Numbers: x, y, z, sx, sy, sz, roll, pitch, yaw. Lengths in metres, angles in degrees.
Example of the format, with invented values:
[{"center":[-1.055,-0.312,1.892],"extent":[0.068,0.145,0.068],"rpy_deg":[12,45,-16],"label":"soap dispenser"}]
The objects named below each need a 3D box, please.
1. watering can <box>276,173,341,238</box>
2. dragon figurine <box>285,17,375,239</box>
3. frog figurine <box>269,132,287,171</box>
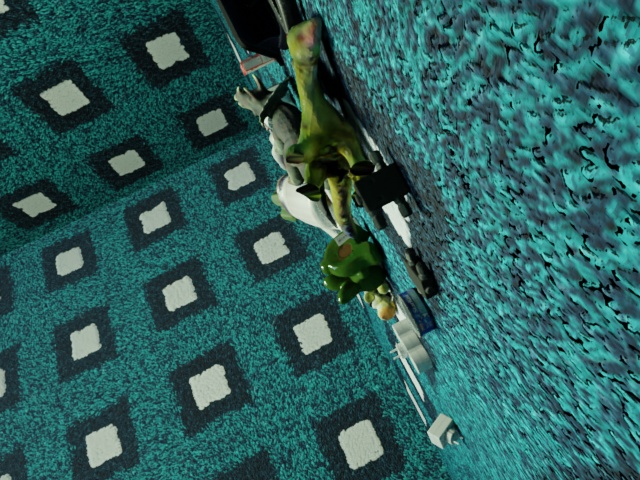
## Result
[{"center":[0.004,-0.071,1.407],"extent":[0.226,0.105,0.341],"rpy_deg":[18,144,49],"label":"watering can"},{"center":[0.011,-0.175,0.819],"extent":[0.403,0.122,0.247],"rpy_deg":[73,-173,-66],"label":"dragon figurine"},{"center":[-0.088,-0.267,1.456],"extent":[0.136,0.122,0.162],"rpy_deg":[32,-172,-38],"label":"frog figurine"}]
